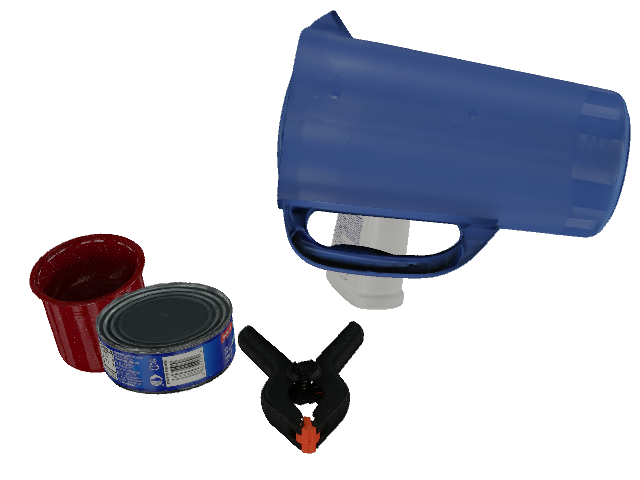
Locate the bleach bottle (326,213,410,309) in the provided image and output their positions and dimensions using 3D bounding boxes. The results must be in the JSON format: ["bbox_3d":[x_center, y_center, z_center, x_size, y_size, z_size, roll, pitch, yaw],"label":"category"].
[{"bbox_3d":[0.065,-0.059,1.144,0.068,0.251,0.103,-1,22,-26],"label":"bleach bottle"}]

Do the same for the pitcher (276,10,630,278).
[{"bbox_3d":[0.089,-0.061,0.773,0.243,0.149,0.145,9,37,1],"label":"pitcher"}]

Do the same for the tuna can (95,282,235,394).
[{"bbox_3d":[-0.097,0.061,0.674,0.086,0.034,0.086,-3,26,1],"label":"tuna can"}]

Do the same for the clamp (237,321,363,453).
[{"bbox_3d":[-0.025,0.126,0.973,0.120,0.039,0.171,-3,28,8],"label":"clamp"}]

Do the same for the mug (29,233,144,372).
[{"bbox_3d":[-0.189,0.048,0.887,0.093,0.081,0.117,-21,39,-19],"label":"mug"}]
